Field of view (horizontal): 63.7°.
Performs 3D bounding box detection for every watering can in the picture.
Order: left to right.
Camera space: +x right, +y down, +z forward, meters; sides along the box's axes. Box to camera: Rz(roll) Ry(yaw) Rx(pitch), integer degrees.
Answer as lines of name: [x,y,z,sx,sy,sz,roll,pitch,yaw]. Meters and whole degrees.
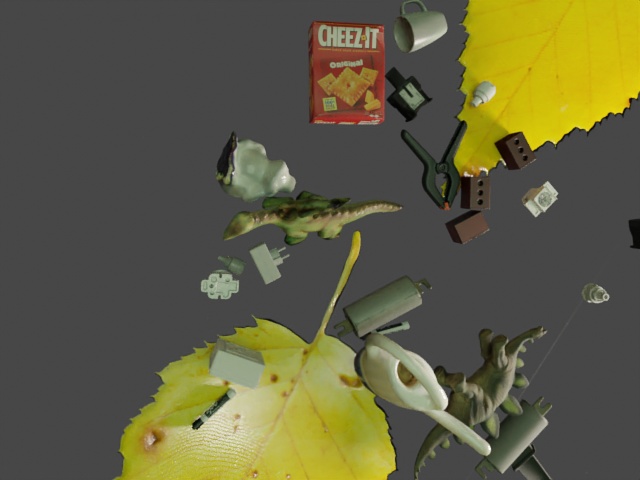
watering can: [0.205,0.332,1.128,0.105,0.223,0.346,-44,100,-22]

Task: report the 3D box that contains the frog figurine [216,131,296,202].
frog figurine: [-0.135,-0.145,1.105,0.159,0.120,0.140,15,53,-31]

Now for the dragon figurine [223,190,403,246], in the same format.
dragon figurine: [0.003,-0.054,1.067,0.411,0.242,0.122,-10,92,-7]
